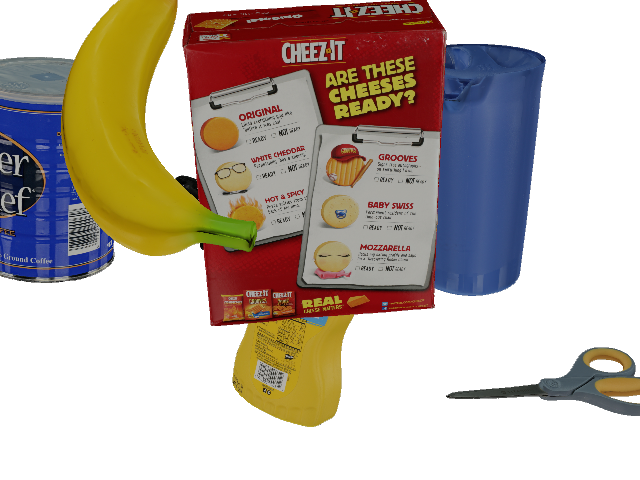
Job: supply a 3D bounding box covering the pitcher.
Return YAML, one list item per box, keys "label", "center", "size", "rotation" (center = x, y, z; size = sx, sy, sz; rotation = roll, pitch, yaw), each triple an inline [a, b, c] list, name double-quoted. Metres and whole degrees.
- label: "pitcher"
  center: [0.158, -0.076, 1.089]
  size: [0.149, 0.243, 0.145]
  rotation: [-10, 25, -19]

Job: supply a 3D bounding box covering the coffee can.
- label: "coffee can"
  center: [-0.200, -0.054, 0.782]
  size: [0.103, 0.140, 0.103]
  rotation: [5, 23, -2]

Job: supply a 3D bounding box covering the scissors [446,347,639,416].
- label: "scissors"
  center: [0.204, 0.119, 0.933]
  size: [0.201, 0.016, 0.096]
  rotation: [6, 28, -4]

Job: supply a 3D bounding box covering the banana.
- label: "banana"
  center: [-0.084, -0.056, 0.486]
  size: [0.069, 0.037, 0.198]
  rotation: [-5, 46, -17]

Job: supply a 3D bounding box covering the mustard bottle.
- label: "mustard bottle"
  center: [-0.017, 0.052, 0.890]
  size: [0.096, 0.192, 0.058]
  rotation: [22, 22, 32]

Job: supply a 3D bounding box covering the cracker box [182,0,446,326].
- label: "cracker box"
  center: [-0.003, -0.050, 0.732]
  size: [0.164, 0.214, 0.072]
  rotation: [-4, 31, -4]

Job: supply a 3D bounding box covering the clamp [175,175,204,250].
- label: "clamp"
  center: [-0.047, -0.010, 1.105]
  size: [0.209, 0.036, 0.164]
  rotation: [14, 19, -16]
